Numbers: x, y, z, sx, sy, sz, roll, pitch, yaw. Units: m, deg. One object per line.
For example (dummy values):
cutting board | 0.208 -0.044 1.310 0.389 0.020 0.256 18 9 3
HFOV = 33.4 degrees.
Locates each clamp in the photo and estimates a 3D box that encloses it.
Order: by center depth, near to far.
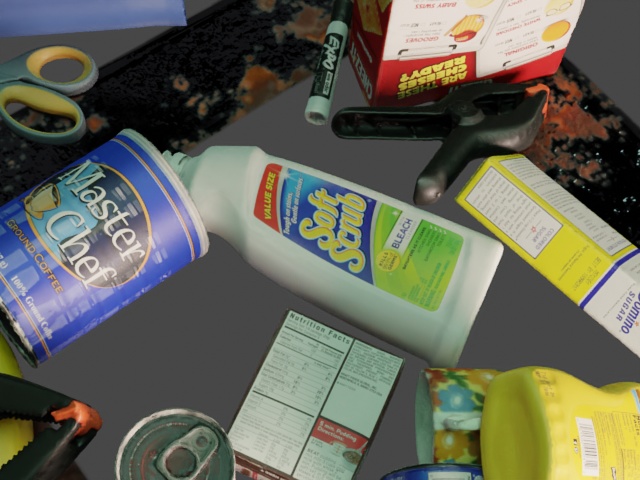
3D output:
clamp | -0.229 0.146 0.642 0.210 0.036 0.164 -14 66 15
clamp | 0.097 -0.088 0.811 0.171 0.039 0.120 -25 51 -33

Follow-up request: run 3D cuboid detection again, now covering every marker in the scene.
marker | 0.009 -0.146 0.854 0.020 0.020 0.121 12 62 2

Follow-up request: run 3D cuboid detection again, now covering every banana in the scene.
banana | -0.221 0.115 0.691 0.069 0.037 0.198 -6 63 -8

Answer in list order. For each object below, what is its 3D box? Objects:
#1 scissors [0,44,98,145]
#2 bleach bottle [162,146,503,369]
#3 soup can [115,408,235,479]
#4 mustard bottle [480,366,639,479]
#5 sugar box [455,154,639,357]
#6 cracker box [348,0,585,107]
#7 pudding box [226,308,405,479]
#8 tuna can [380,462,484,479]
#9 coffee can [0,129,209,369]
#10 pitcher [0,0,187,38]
scissors | -0.261 -0.138 0.832 0.202 0.016 0.096 28 63 10
bleach bottle | -0.005 0.001 0.754 0.251 0.068 0.102 22 60 10
soup can | -0.085 0.150 0.646 0.068 0.102 0.068 2 63 -3
mustard bottle | 0.185 0.136 0.664 0.191 0.058 0.096 12 65 -36
sugar box | 0.184 0.011 0.746 0.176 0.093 0.048 45 113 16
cracker box | 0.113 -0.196 0.778 0.164 0.214 0.072 -14 63 -12
pudding box | -0.005 0.113 0.708 0.090 0.039 0.113 23 62 8
tuna can | 0.077 0.166 0.660 0.086 0.086 0.034 2 61 -3
coffee can | -0.160 0.004 0.716 0.140 0.103 0.103 -35 70 -20
pitcher | -0.224 -0.215 0.807 0.242 0.149 0.145 -8 65 -5
